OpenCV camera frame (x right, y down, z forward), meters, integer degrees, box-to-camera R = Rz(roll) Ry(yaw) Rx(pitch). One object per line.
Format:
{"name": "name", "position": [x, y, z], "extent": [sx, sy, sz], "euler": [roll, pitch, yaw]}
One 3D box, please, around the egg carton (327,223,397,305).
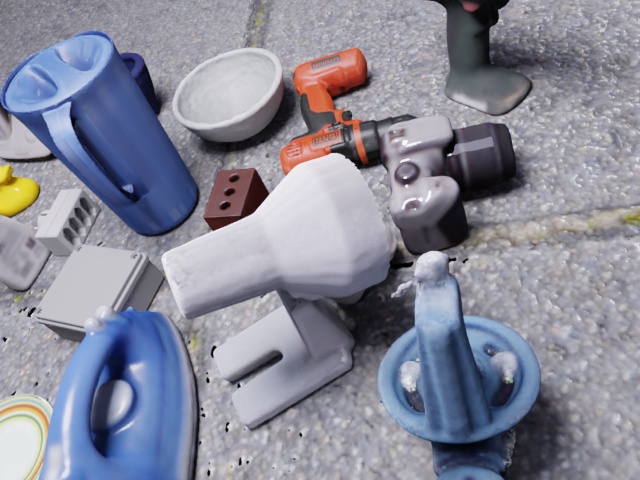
{"name": "egg carton", "position": [0.006, 0.002, 0.626], "extent": [0.149, 0.070, 0.107], "euler": [27, 67, 34]}

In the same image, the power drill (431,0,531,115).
{"name": "power drill", "position": [0.189, -0.252, 0.660], "extent": [0.076, 0.209, 0.228], "euler": [-45, 52, -15]}

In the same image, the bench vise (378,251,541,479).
{"name": "bench vise", "position": [0.109, 0.119, 0.401], "extent": [0.121, 0.220, 0.207], "euler": [-23, 50, 3]}

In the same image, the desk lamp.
{"name": "desk lamp", "position": [-0.031, 0.048, 0.511], "extent": [0.203, 0.214, 0.117], "euler": [-32, 50, -5]}

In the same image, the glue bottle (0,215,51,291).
{"name": "glue bottle", "position": [-0.421, -0.009, 0.726], "extent": [0.037, 0.173, 0.078], "euler": [3, 56, 23]}

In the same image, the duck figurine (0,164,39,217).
{"name": "duck figurine", "position": [-0.496, -0.084, 0.868], "extent": [0.104, 0.086, 0.077], "euler": [-13, 51, 11]}

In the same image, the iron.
{"name": "iron", "position": [-0.198, 0.150, 0.542], "extent": [0.118, 0.142, 0.258], "euler": [-13, 51, 11]}

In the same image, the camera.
{"name": "camera", "position": [0.139, -0.078, 0.617], "extent": [0.136, 0.101, 0.143], "euler": [-12, 51, 12]}

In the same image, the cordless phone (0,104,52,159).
{"name": "cordless phone", "position": [-0.498, -0.217, 0.904], "extent": [0.147, 0.185, 0.094], "euler": [0, 55, 21]}

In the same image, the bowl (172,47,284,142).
{"name": "bowl", "position": [-0.120, -0.194, 0.819], "extent": [0.167, 0.075, 0.167], "euler": [-10, 52, 13]}

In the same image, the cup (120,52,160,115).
{"name": "cup", "position": [-0.308, -0.232, 0.904], "extent": [0.117, 0.095, 0.092], "euler": [10, 59, 27]}
